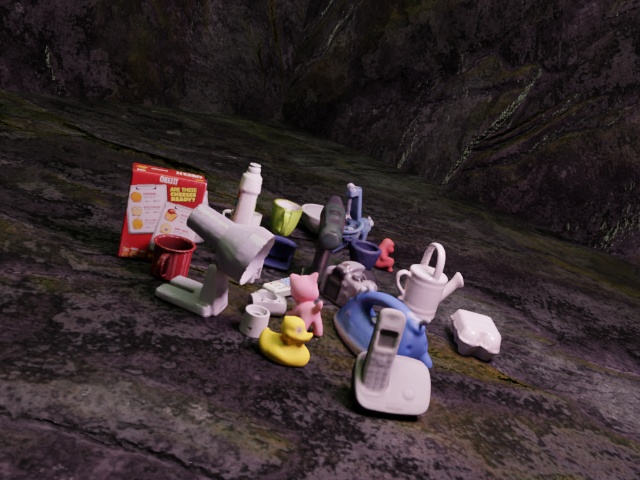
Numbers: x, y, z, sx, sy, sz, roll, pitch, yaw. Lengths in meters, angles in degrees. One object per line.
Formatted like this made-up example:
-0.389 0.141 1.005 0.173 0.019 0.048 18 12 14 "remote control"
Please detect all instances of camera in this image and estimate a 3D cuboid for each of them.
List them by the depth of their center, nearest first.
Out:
0.095 0.110 1.424 0.137 0.101 0.142 -3 27 -46 "camera"

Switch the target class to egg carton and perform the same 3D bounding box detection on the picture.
0.371 0.227 1.377 0.107 0.069 0.150 15 18 -4 "egg carton"

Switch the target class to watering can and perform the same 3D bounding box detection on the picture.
0.280 0.100 1.466 0.173 0.194 0.100 3 22 -35 "watering can"

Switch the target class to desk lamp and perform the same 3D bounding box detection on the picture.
-0.210 0.045 1.164 0.203 0.213 0.118 20 18 10 "desk lamp"

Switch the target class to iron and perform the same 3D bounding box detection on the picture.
0.126 0.172 1.205 0.119 0.141 0.257 0 25 -42 "iron"

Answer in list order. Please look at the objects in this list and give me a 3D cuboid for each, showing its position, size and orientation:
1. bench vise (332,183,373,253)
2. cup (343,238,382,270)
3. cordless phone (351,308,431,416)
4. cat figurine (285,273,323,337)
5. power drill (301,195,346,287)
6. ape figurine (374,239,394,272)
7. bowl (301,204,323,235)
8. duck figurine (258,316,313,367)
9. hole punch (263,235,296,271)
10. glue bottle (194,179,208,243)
0.092 -0.074 1.768 0.121 0.220 0.208 23 19 18 "bench vise"
0.107 0.052 1.612 0.117 0.095 0.092 25 20 25 "cup"
0.140 0.216 1.019 0.148 0.185 0.094 11 19 -17 "cordless phone"
-0.028 0.128 1.235 0.067 0.118 0.127 7 21 -28 "cat figurine"
0.014 0.005 1.485 0.075 0.208 0.229 15 18 -5 "power drill"
0.196 0.041 1.729 0.076 0.092 0.078 17 18 0 "ape figurine"
0.011 -0.056 1.875 0.167 0.075 0.167 15 18 -5 "bowl"
-0.062 0.184 1.092 0.104 0.086 0.078 20 18 10 "duck figurine"
-0.119 0.018 1.519 0.108 0.091 0.101 16 18 -3 "hole punch"
-0.315 -0.076 1.490 0.078 0.173 0.037 -2 26 -44 "glue bottle"
